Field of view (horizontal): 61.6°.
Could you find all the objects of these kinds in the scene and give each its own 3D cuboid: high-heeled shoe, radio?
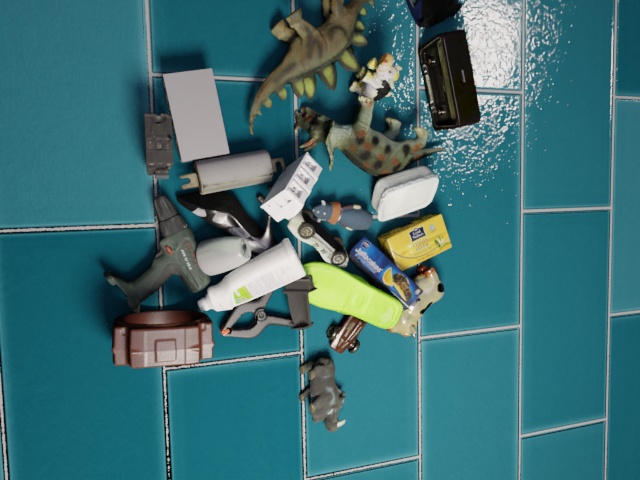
[{"bbox_3d":[-0.214,-0.024,1.250,0.249,0.086,0.145,16,126,1],"label":"high-heeled shoe"},{"bbox_3d":[0.324,-0.395,1.356,0.073,0.131,0.229,-15,99,-17],"label":"radio"}]

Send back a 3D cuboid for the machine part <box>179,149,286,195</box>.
[{"bbox_3d":[-0.197,-0.156,1.224,0.243,0.079,0.079,-14,98,-17],"label":"machine part"}]

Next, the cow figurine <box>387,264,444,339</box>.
[{"bbox_3d":[0.243,0.169,1.400,0.195,0.085,0.127,-38,99,-13],"label":"cow figurine"}]

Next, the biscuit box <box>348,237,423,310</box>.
[{"bbox_3d":[0.159,0.083,1.333,0.203,0.062,0.059,43,79,8],"label":"biscuit box"}]

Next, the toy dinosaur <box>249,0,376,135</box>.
[{"bbox_3d":[-0.016,-0.440,1.254,0.471,0.105,0.198,-39,109,-8],"label":"toy dinosaur"}]

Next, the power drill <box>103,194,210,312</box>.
[{"bbox_3d":[-0.367,0.043,1.186,0.207,0.086,0.231,-38,108,-21],"label":"power drill"}]

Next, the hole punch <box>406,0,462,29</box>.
[{"bbox_3d":[0.280,-0.611,1.359,0.142,0.092,0.115,-32,134,-17],"label":"hole punch"}]

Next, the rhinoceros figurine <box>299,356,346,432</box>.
[{"bbox_3d":[0.010,0.385,1.344,0.112,0.073,0.190,-10,96,-29],"label":"rhinoceros figurine"}]

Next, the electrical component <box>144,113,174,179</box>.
[{"bbox_3d":[-0.344,-0.197,1.150,0.058,0.115,0.134,-3,95,-14],"label":"electrical component"}]

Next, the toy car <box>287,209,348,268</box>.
[{"bbox_3d":[-0.003,-0.004,1.288,0.056,0.074,0.201,-36,123,21],"label":"toy car"}]

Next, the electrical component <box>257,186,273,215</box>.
[{"bbox_3d":[-0.104,-0.082,1.290,0.063,0.021,0.094,-44,107,-11],"label":"electrical component"}]

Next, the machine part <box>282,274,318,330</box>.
[{"bbox_3d":[-0.046,0.147,1.279,0.084,0.039,0.138,0,103,14],"label":"machine part"}]

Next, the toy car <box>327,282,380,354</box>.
[{"bbox_3d":[0.097,0.198,1.366,0.089,0.053,0.202,38,80,-21],"label":"toy car"}]

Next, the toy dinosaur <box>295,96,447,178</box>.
[{"bbox_3d":[0.134,-0.225,1.318,0.404,0.131,0.192,22,99,-24],"label":"toy dinosaur"}]

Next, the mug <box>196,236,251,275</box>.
[{"bbox_3d":[-0.203,0.034,1.204,0.109,0.107,0.081,34,48,-55],"label":"mug"}]

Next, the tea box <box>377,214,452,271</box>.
[{"bbox_3d":[0.245,0.005,1.393,0.170,0.068,0.098,-25,103,-15],"label":"tea box"}]

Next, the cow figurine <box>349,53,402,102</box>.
[{"bbox_3d":[0.145,-0.379,1.277,0.098,0.167,0.068,31,79,-17],"label":"cow figurine"}]

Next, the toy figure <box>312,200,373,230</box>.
[{"bbox_3d":[0.053,-0.061,1.328,0.154,0.058,0.064,13,83,-14],"label":"toy figure"}]

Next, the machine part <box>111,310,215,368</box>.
[{"bbox_3d":[-0.332,0.203,1.138,0.201,0.201,0.087,-1,90,-19],"label":"machine part"}]
